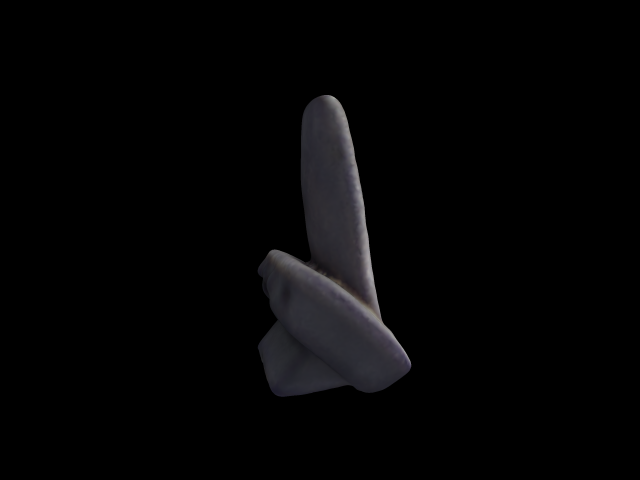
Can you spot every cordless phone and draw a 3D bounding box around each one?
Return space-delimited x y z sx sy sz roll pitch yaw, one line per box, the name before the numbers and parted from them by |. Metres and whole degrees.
cordless phone | 0.004 0.001 0.400 0.094 0.185 0.147 -1 4 -15
